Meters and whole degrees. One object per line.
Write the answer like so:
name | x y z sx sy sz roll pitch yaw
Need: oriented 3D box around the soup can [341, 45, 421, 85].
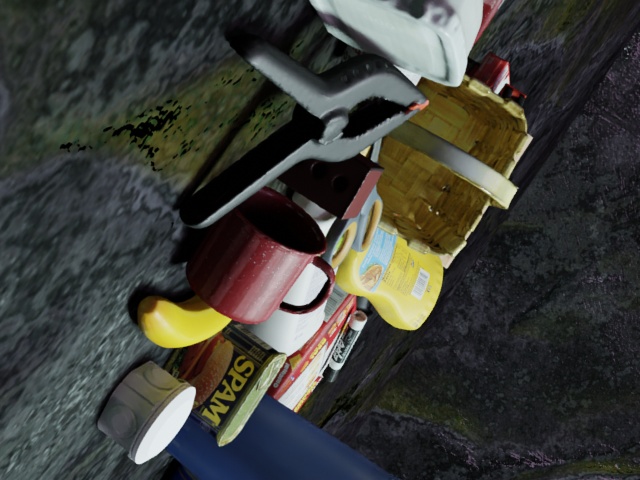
soup can | 0.067 -0.175 0.869 0.068 0.068 0.102 -37 158 -55

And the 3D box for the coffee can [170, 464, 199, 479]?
coffee can | -0.156 0.340 1.266 0.140 0.103 0.102 -56 167 3

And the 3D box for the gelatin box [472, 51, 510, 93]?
gelatin box | 0.192 -0.173 1.261 0.073 0.030 0.089 -55 163 -4

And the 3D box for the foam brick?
foam brick | 0.006 -0.060 0.917 0.053 0.078 0.051 -61 166 12

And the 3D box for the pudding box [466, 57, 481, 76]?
pudding box | 0.157 -0.164 1.307 0.090 0.039 0.113 -52 164 -15

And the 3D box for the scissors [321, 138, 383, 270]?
scissors | 0.033 -0.046 0.966 0.096 0.016 0.202 -47 156 -29

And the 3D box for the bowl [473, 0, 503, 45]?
bowl | 0.127 -0.230 0.984 0.162 0.055 0.162 -52 167 -18

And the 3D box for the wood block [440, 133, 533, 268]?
wood block | 0.180 -0.080 1.428 0.206 0.090 0.090 -58 -165 9

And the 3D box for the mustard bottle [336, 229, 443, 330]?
mustard bottle | 0.059 0.020 1.186 0.191 0.058 0.096 36 70 -39

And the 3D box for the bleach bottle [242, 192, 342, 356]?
bleach bottle | -0.007 0.001 1.061 0.102 0.068 0.251 -43 160 -49

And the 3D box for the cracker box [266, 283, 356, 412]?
cracker box | -0.030 0.133 1.288 0.164 0.072 0.214 -52 168 -14

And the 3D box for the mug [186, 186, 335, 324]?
mug | -0.044 0.018 0.850 0.082 0.117 0.093 -56 -169 22

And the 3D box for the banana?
banana | -0.106 0.056 0.896 0.197 0.037 0.070 -30 135 -66

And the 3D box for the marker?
marker | 0.028 0.130 1.279 0.020 0.020 0.121 -42 162 -46

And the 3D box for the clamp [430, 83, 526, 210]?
clamp | 0.181 -0.095 1.203 0.171 0.039 0.120 -61 -163 10

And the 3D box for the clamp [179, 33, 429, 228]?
clamp | -0.007 -0.083 0.785 0.209 0.036 0.165 -12 143 -43

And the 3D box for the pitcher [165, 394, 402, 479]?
pitcher | -0.040 0.241 1.122 0.144 0.243 0.149 -47 165 -35

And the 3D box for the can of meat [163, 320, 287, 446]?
can of meat | -0.094 0.125 0.992 0.102 0.084 0.057 -57 167 8

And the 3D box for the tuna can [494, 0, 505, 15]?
tuna can | 0.180 -0.273 1.123 0.086 0.034 0.086 -52 167 -18
